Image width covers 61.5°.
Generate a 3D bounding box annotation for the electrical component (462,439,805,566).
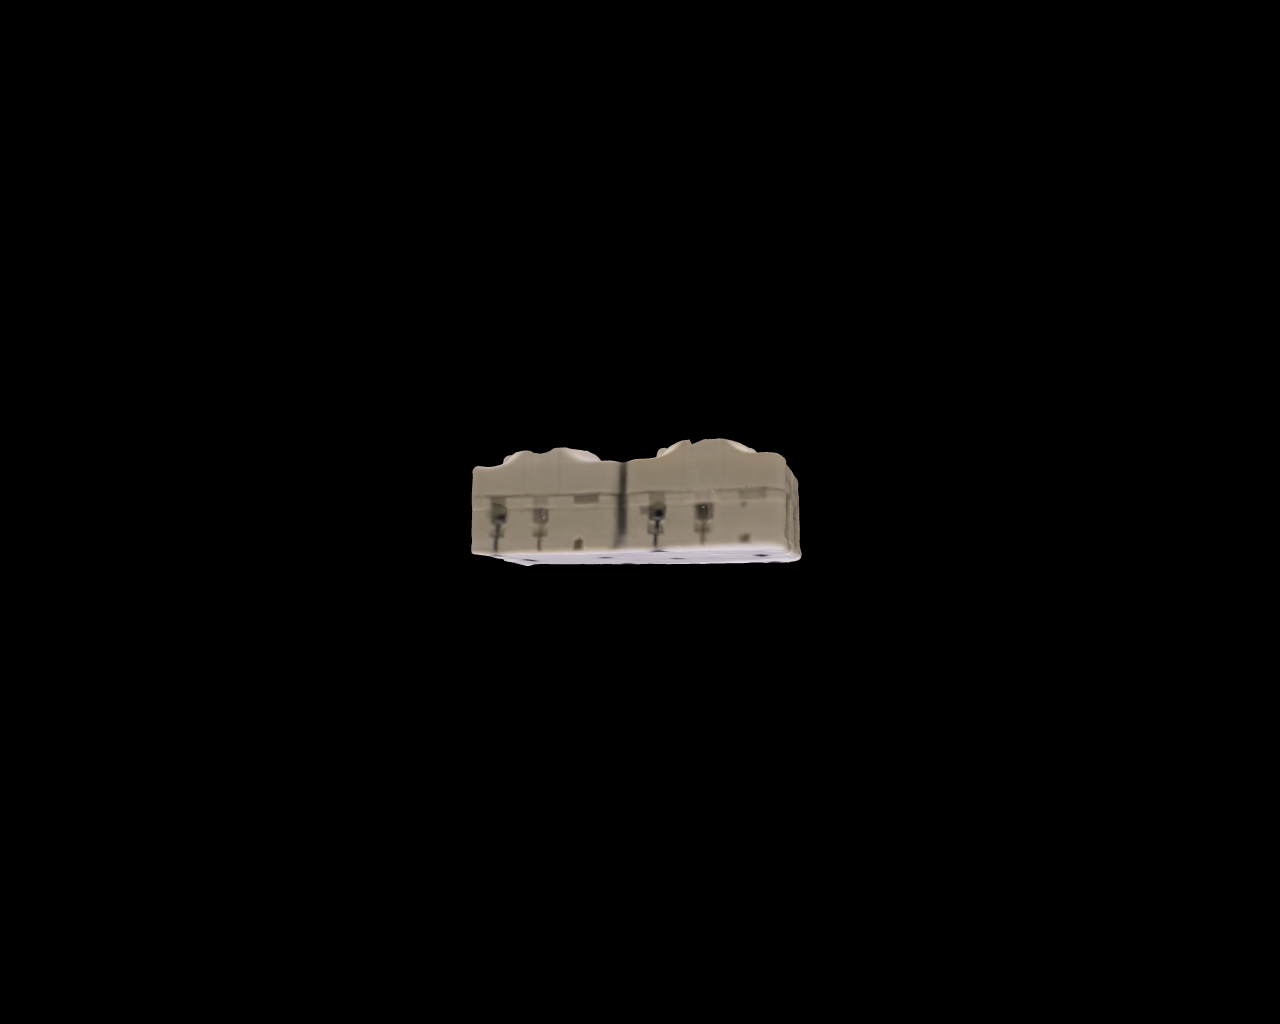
[{"bbox_3d":[0.001,-0.003,0.650,0.186,0.060,0.105,-2,-7,14],"label":"electrical component"}]
